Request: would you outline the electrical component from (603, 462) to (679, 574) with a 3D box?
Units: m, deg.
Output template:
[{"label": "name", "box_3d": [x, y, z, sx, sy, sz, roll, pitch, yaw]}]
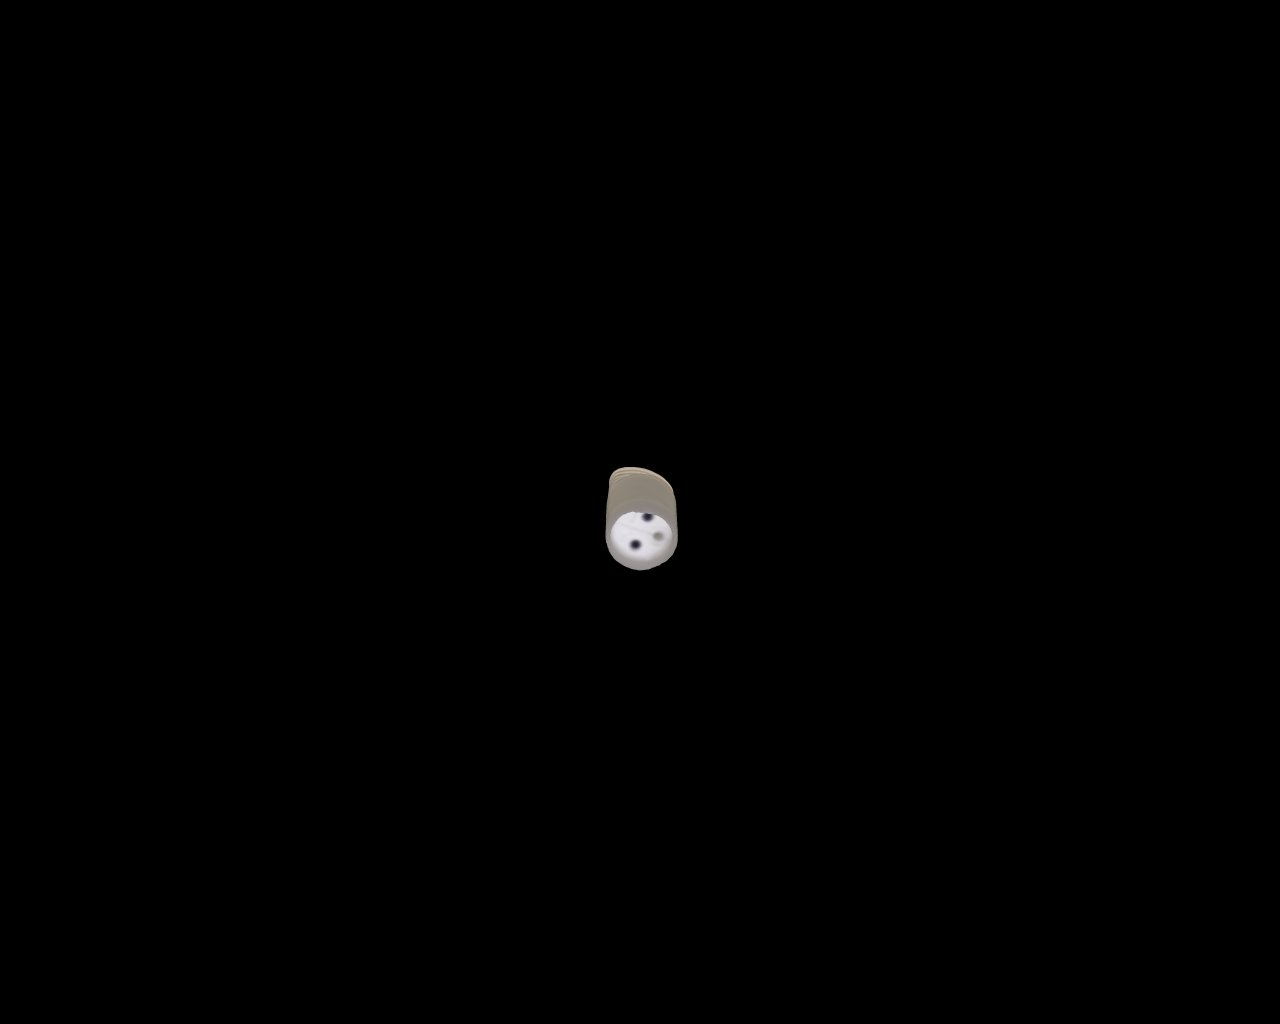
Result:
[{"label": "electrical component", "box_3d": [0.001, -0.003, 0.650, 0.043, 0.043, 0.081, 0, 30, 0]}]
